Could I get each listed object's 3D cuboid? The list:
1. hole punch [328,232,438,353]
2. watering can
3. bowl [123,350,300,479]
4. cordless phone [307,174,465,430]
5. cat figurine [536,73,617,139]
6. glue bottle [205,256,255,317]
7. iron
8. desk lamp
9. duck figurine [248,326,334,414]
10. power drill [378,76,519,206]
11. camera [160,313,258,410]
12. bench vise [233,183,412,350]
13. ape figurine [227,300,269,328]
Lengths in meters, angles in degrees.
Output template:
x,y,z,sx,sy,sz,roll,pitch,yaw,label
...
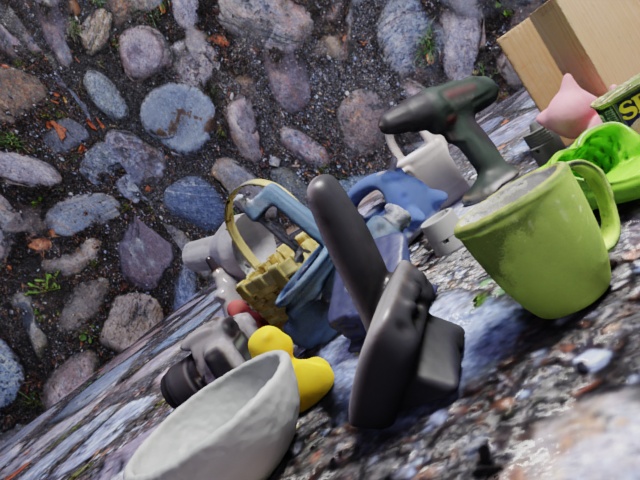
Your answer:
x,y,z,sx,sy,sz,roll,pitch,yaw,label
0.061,0.055,0.624,0.108,0.091,0.101,-30,7,34,hole punch
0.198,-0.156,1.104,0.100,0.194,0.173,-30,7,29,watering can
-0.078,0.174,0.495,0.167,0.075,0.167,-33,6,4,bowl
0.030,0.040,0.456,0.094,0.185,0.148,-32,6,18,cordless phone
0.333,-0.153,0.708,0.067,0.118,0.127,-35,6,-11,cat figurine
-0.146,0.101,0.989,0.078,0.173,0.037,-39,8,-39,glue bottle
0.097,-0.048,1.039,0.119,0.141,0.257,-39,8,-40,iron
-0.152,0.072,1.060,0.202,0.213,0.118,-29,7,37,desk lamp
-0.039,0.129,0.594,0.078,0.086,0.104,-37,6,-26,duck figurine
0.231,-0.169,0.960,0.230,0.208,0.075,-36,7,-22,power drill
-0.158,0.173,0.821,0.136,0.101,0.143,-33,6,11,camera
0.004,0.003,0.733,0.207,0.220,0.121,-35,6,-13,bench vise
-0.117,0.137,0.938,0.077,0.092,0.076,-32,6,15,ape figurine
